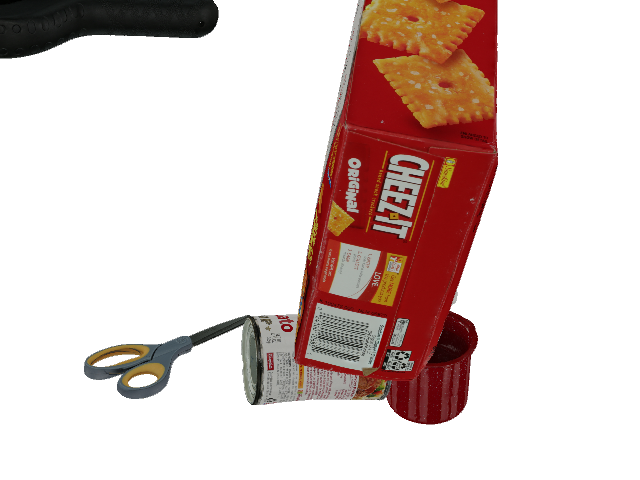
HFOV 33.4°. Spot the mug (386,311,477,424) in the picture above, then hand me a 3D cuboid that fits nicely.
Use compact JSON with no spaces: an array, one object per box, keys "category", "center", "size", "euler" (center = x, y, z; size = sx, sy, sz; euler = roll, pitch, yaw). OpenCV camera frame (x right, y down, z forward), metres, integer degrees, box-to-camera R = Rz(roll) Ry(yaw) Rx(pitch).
[{"category":"mug","center":[0.113,0.120,1.053],"size":[0.093,0.081,0.117],"euler":[25,41,35]}]

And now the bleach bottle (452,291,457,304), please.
[{"category":"bleach bottle","center":[0.126,-0.057,1.208],"size":[0.068,0.251,0.102],"euler":[-2,24,-13]}]

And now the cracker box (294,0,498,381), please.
[{"category":"cracker box","center":[0.043,-0.061,0.546],"size":[0.072,0.213,0.164],"euler":[11,-43,0]}]

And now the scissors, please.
[{"category":"scissors","center":[-0.143,0.120,1.112],"size":[0.201,0.016,0.096],"euler":[-11,31,-27]}]

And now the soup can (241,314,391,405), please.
[{"category":"soup can","center":[-0.004,0.089,0.803],"size":[0.102,0.068,0.069],"euler":[-1,0,-14]}]

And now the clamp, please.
[{"category":"clamp","center":[-0.159,-0.142,0.625],"size":[0.171,0.039,0.120],"euler":[-11,31,-28]}]
